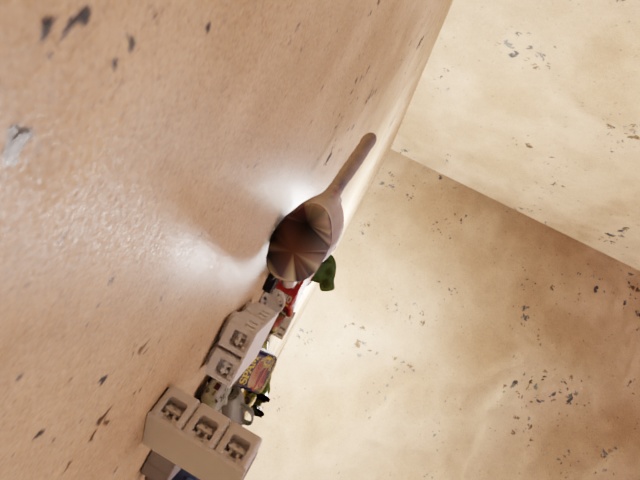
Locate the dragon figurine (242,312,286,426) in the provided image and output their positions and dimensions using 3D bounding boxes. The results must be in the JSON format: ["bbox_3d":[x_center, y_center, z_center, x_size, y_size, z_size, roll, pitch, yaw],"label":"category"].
[{"bbox_3d":[-0.158,0.319,1.362,0.122,0.248,0.401,22,-42,-1],"label":"dragon figurine"}]

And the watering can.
[{"bbox_3d":[0.003,-0.049,0.969,0.104,0.344,0.226,29,14,5],"label":"watering can"}]
